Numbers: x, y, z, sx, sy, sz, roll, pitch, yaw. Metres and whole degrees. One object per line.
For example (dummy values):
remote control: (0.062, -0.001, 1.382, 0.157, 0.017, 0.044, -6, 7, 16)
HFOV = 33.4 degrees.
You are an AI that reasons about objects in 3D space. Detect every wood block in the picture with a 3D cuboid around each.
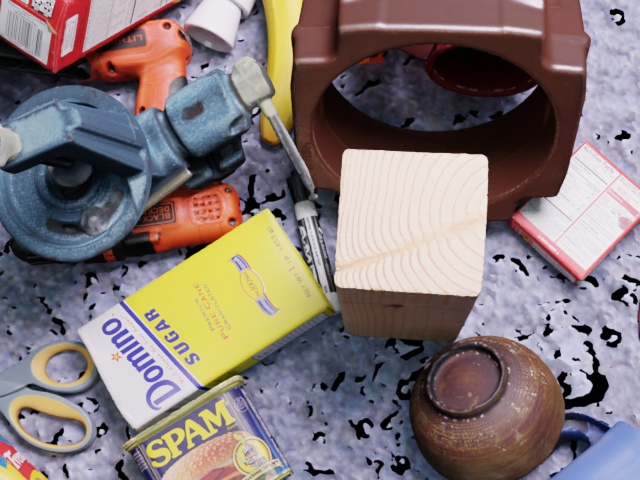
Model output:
wood block: (0.061, 0.012, 0.743, 0.091, 0.206, 0.090, 4, 77, 4)

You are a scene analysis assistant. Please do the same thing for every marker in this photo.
marker: (-0.006, 0.001, 0.846, 0.020, 0.020, 0.121, -14, 77, 0)

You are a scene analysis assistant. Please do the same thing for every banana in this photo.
banana: (-0.039, -0.179, 0.863, 0.069, 0.037, 0.198, -17, 98, -14)

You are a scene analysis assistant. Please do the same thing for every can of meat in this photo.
can of meat: (-0.082, 0.164, 0.796, 0.102, 0.057, 0.084, -31, 79, -4)

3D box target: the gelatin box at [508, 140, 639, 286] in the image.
gelatin box: (0.204, -0.021, 0.831, 0.073, 0.030, 0.089, 44, 84, 13)

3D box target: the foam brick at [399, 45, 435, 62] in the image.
foam brick: (0.069, -0.183, 0.813, 0.051, 0.053, 0.078, 21, 103, -23)

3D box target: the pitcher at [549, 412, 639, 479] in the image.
pitcher: (0.151, 0.238, 0.735, 0.243, 0.149, 0.145, -36, 93, -1)

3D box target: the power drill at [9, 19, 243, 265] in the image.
power drill: (-0.162, -0.075, 0.856, 0.184, 0.057, 0.187, -8, 80, -1)

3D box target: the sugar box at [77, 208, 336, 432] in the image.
sugar box: (-0.087, 0.062, 0.815, 0.176, 0.048, 0.093, -33, 76, 1)

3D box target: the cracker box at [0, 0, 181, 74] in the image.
cracker box: (-0.196, -0.235, 0.829, 0.164, 0.072, 0.213, 33, 43, 10)

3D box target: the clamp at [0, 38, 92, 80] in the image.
clamp: (-0.277, -0.131, 0.829, 0.171, 0.039, 0.120, 30, 68, 14)

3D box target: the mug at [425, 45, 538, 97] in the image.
mug: (0.144, -0.168, 0.838, 0.117, 0.093, 0.081, 3, 72, 14)

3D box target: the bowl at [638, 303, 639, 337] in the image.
bowl: (0.324, 0.059, 0.792, 0.162, 0.055, 0.162, -1, 77, 4)

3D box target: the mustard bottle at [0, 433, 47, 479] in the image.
mustard bottle: (-0.237, 0.179, 0.781, 0.192, 0.096, 0.058, 40, 83, 11)

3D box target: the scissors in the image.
scissors: (-0.259, 0.100, 0.842, 0.202, 0.016, 0.096, 25, 78, 9)

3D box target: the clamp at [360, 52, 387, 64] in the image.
clamp: (0.023, -0.248, 0.859, 0.165, 0.036, 0.210, -24, 85, 37)
